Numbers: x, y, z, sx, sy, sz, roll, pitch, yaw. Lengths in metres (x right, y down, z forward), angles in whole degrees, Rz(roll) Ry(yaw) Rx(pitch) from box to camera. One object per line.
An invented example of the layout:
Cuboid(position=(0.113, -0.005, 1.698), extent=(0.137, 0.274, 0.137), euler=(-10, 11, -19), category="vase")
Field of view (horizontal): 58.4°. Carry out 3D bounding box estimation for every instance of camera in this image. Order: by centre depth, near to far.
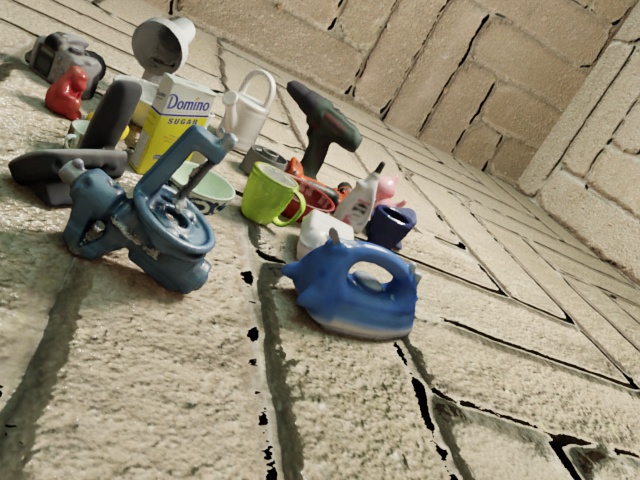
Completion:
Cuboid(position=(-0.507, -0.373, 1.208), extent=(0.143, 0.100, 0.137), euler=(35, 21, 15), category="camera")

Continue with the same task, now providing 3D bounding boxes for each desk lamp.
Cuboid(position=(-0.366, -0.415, 1.336), extent=(0.118, 0.213, 0.203), euler=(27, 20, -7), category="desk lamp")

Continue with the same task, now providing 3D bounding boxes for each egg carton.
Cuboid(position=(0.010, 0.004, 1.056), extent=(0.107, 0.069, 0.150), euler=(26, 20, -9), category="egg carton")

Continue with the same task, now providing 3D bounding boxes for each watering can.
Cuboid(position=(-0.175, -0.323, 1.404), extent=(0.101, 0.194, 0.173), euler=(29, 20, 0), category="watering can")

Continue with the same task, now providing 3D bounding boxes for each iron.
Cuboid(position=(0.078, 0.068, 0.892), extent=(0.259, 0.141, 0.118), euler=(17, 24, -32), category="iron")

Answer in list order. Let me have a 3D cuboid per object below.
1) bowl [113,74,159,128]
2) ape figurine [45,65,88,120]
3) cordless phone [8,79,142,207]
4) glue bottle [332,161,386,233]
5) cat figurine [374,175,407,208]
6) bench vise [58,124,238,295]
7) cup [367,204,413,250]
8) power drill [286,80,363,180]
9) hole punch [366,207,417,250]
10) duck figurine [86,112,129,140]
Cuboid(position=(-0.366, -0.280, 1.214), extent=(0.168, 0.074, 0.167), euler=(26, 20, -10), category="bowl")
Cuboid(position=(-0.457, -0.275, 1.055), extent=(0.076, 0.092, 0.078), euler=(26, 20, -8), category="ape figurine")
Cuboid(position=(-0.325, -0.145, 0.786), extent=(0.094, 0.185, 0.148), euler=(35, 21, 14), category="cordless phone")
Cuboid(position=(0.097, -0.100, 1.270), extent=(0.078, 0.173, 0.037), euler=(17, 23, -31), category="glue bottle")
Cuboid(position=(0.174, -0.113, 1.487), extent=(0.067, 0.117, 0.127), euler=(7, 30, -47), category="cat figurine")
Cuboid(position=(-0.202, -0.054, 0.687), extent=(0.208, 0.219, 0.121), euler=(20, 22, -25), category="bench vise")
Cuboid(position=(0.151, -0.017, 1.260), extent=(0.091, 0.095, 0.118), euler=(42, 23, 31), category="cup")
Cuboid(position=(-0.020, -0.257, 1.434), extent=(0.230, 0.208, 0.075), euler=(28, 20, -4), category="power drill")
Cuboid(position=(0.167, -0.043, 1.351), extent=(0.101, 0.091, 0.108), euler=(26, 20, -9), category="hole punch")
Cuboid(position=(-0.390, -0.243, 1.079), extent=(0.078, 0.086, 0.104), euler=(18, 23, -29), category="duck figurine")
